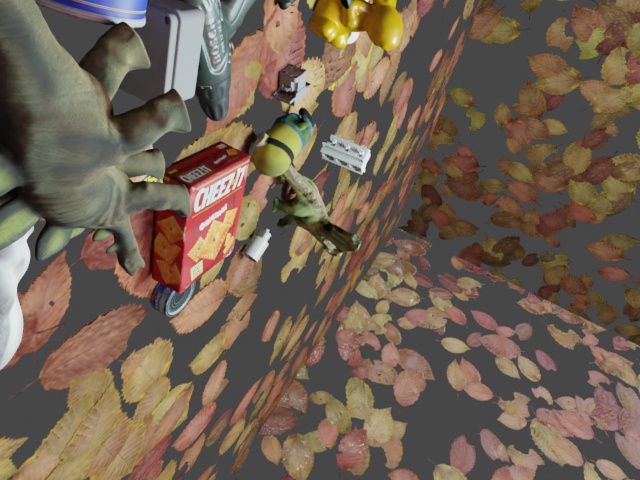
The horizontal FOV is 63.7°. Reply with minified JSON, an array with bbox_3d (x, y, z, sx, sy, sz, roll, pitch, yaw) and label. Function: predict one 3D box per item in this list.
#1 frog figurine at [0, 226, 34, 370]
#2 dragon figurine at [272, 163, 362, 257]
[{"bbox_3d":[-0.331,0.054,0.506,0.135,0.122,0.163,-31,-157,44],"label":"frog figurine"},{"bbox_3d":[0.004,-0.063,1.243,0.123,0.244,0.403,-53,166,-15],"label":"dragon figurine"}]
